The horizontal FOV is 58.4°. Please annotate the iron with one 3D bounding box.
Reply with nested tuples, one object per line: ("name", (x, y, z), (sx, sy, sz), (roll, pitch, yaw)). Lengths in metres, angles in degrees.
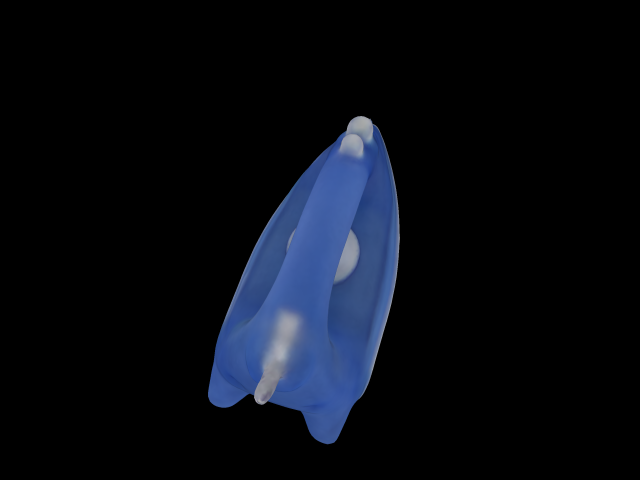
("iron", (0.004, 0.001, 0.400), (0.118, 0.141, 0.258), (17, 75, 5))
